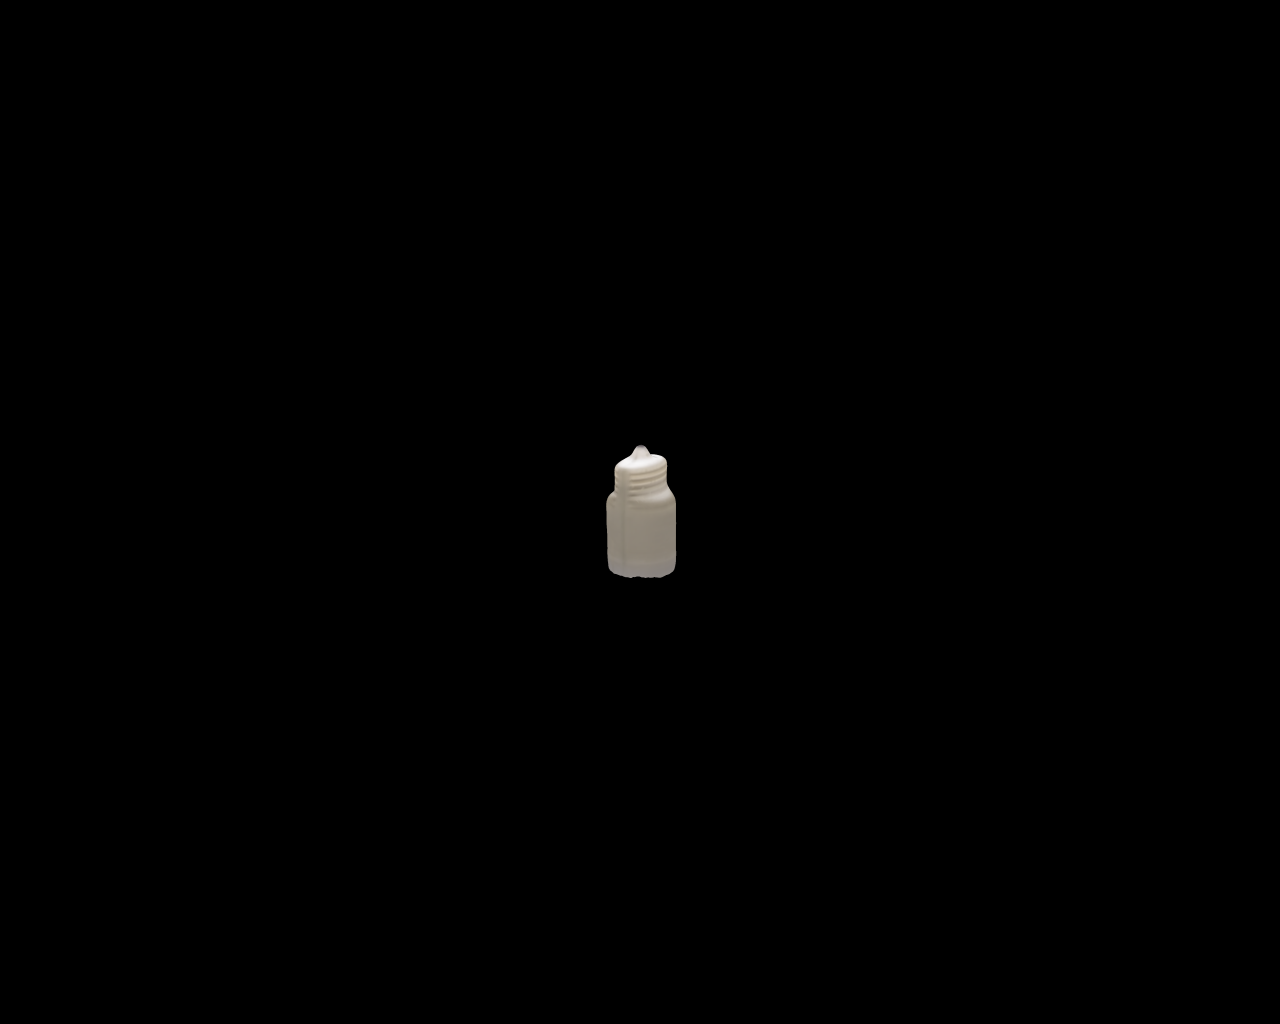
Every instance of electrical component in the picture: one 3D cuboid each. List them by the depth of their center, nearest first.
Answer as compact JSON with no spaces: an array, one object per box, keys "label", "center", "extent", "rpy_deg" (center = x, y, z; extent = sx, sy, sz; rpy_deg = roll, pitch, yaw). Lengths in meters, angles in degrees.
[{"label":"electrical component","center":[0.001,-0.003,0.650],"extent":[0.043,0.080,0.043],"rpy_deg":[0,17,0]}]
